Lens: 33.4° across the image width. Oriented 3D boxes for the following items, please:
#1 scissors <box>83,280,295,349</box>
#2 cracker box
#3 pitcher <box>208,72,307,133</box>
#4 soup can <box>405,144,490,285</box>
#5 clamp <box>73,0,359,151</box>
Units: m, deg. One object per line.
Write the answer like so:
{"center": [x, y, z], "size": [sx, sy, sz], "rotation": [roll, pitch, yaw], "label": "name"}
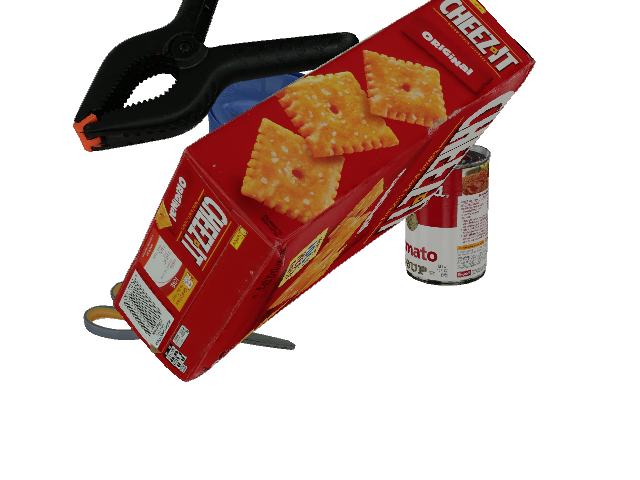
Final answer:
{"center": [-0.126, 0.072, 1.036], "size": [0.201, 0.016, 0.096], "rotation": [2, 32, -4], "label": "scissors"}
{"center": [0.002, -0.029, 0.585], "size": [0.213, 0.072, 0.164], "rotation": [-35, -11, -35], "label": "cracker box"}
{"center": [-0.051, -0.050, 1.157], "size": [0.145, 0.243, 0.149], "rotation": [-2, 43, -9], "label": "pitcher"}
{"center": [0.102, -0.023, 0.865], "size": [0.068, 0.102, 0.068], "rotation": [-2, 21, 0], "label": "soup can"}
{"center": [-0.087, -0.131, 0.790], "size": [0.165, 0.209, 0.036], "rotation": [36, -20, 25], "label": "clamp"}
